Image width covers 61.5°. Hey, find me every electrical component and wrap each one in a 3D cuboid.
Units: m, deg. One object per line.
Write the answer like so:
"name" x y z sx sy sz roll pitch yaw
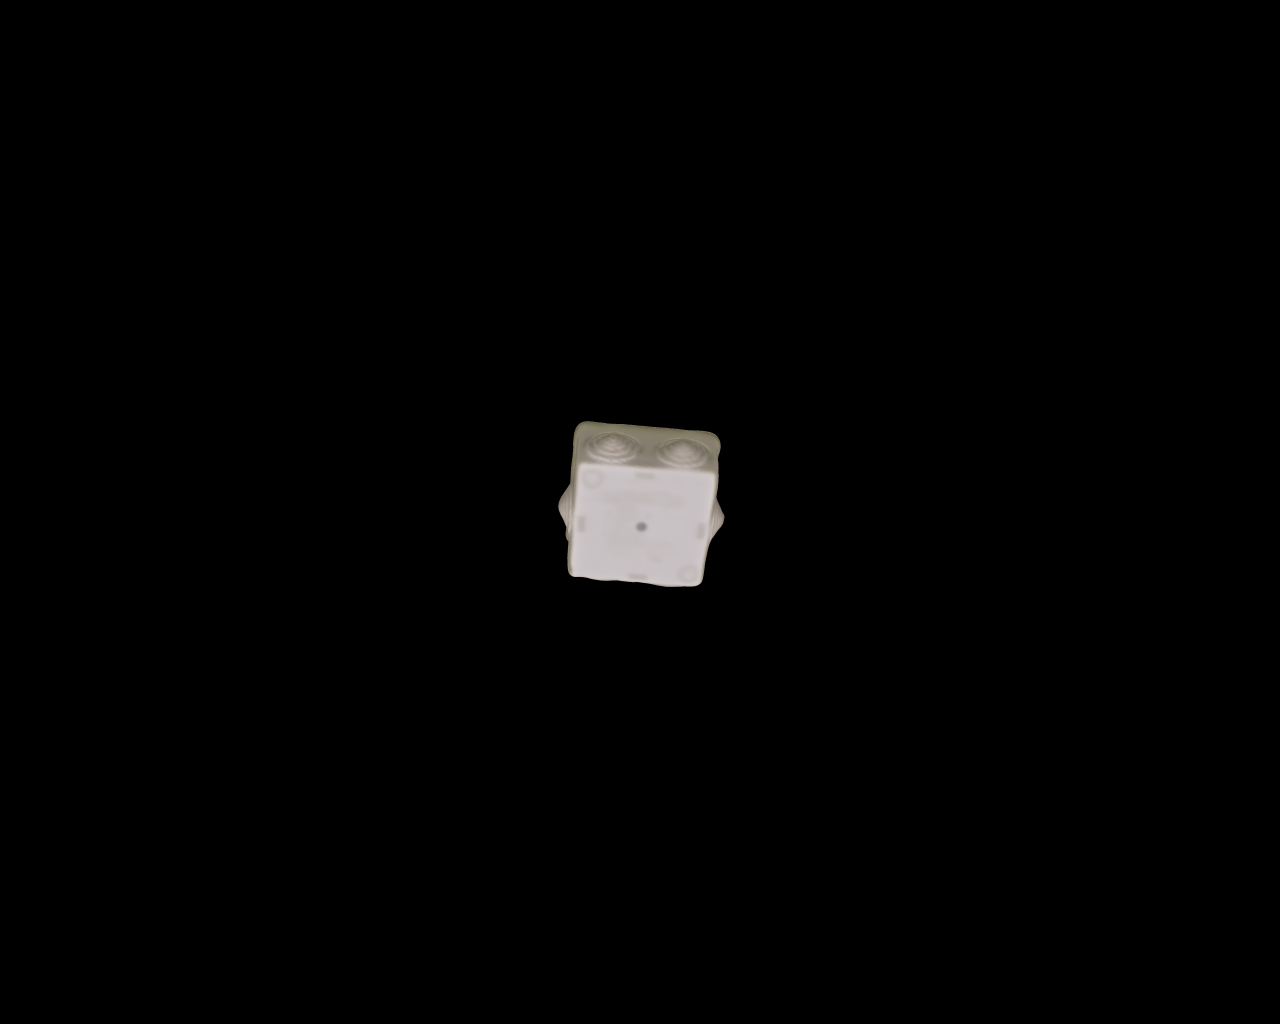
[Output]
"electrical component" 0.001 -0.003 0.650 0.100 0.099 0.048 5 31 -3
